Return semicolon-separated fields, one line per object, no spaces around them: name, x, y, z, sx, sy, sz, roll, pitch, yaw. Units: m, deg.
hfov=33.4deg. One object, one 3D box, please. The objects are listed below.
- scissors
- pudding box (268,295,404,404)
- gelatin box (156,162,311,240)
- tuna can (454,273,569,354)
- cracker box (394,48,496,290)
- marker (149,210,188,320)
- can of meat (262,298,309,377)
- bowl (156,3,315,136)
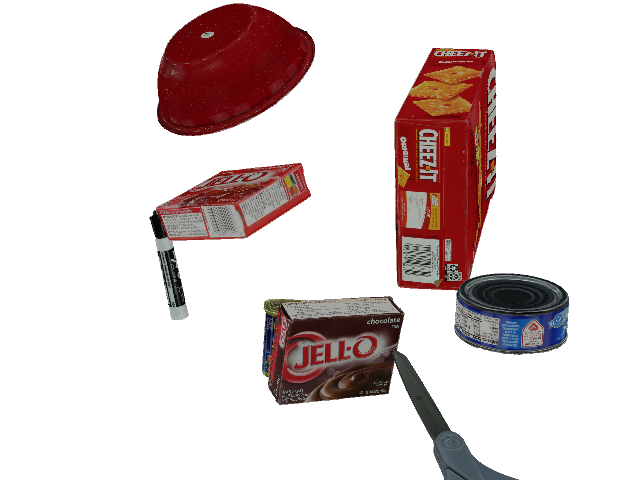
scissors;0.097;0.130;0.632;0.096;0.016;0.201;3;33;-3
pudding box;0.013;0.098;0.968;0.113;0.090;0.039;-4;30;-23
gelatin box;-0.064;-0.028;0.774;0.089;0.030;0.073;-1;24;44
tuna can;0.146;0.054;0.813;0.086;0.034;0.086;0;18;0
cracker box;0.122;-0.074;1.004;0.072;0.164;0.213;4;27;15
marker;-0.159;0.025;1.123;0.020;0.121;0.020;-8;19;3
can of meat;-0.020;0.119;1.275;0.102;0.084;0.057;4;14;-3
bowl;-0.089;-0.167;0.972;0.162;0.055;0.162;-18;38;15
